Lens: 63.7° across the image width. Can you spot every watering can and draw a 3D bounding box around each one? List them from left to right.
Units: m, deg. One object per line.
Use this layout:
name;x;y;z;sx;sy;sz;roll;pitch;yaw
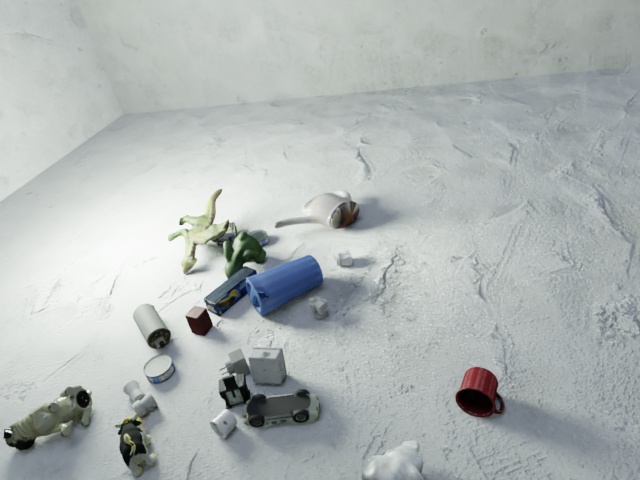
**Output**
watering can;0.006;-0.102;2.032;0.352;0.102;0.226;-34;39;-31

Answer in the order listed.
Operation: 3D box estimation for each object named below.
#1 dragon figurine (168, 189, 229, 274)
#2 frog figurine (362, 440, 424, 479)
dragon figurine;-0.443;-0.047;2.038;0.243;0.417;0.120;10;-31;39
frog figurine;0.167;0.489;1.087;0.137;0.121;0.162;-1;41;52
